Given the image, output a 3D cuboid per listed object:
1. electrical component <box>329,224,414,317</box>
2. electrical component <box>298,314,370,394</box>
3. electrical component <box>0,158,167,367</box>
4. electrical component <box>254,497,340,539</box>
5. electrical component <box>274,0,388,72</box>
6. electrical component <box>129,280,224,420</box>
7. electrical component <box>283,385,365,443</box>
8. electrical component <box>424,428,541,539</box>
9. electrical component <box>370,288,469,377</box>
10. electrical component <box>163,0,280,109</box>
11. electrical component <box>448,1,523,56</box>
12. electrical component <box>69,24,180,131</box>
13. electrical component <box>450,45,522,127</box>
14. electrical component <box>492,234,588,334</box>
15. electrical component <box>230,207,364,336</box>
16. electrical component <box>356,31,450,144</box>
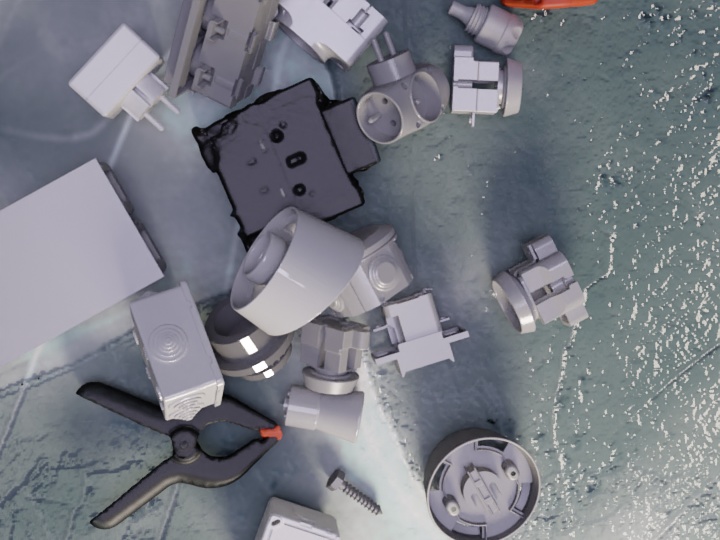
[{"bbox_3d":[0.000,0.000,0.878,0.080,0.080,0.051,-28,102,-2],"label":"electrical component"},{"bbox_3d":[-0.023,0.071,0.894,0.066,0.048,0.055,14,103,33],"label":"electrical component"},{"bbox_3d":[-0.263,0.002,0.863,0.186,0.060,0.105,-29,97,-2],"label":"electrical component"},{"bbox_3d":[-0.062,0.247,0.903,0.062,0.061,0.096,20,93,-7],"label":"electrical component"},{"bbox_3d":[-0.031,-0.206,0.870,0.089,0.050,0.055,40,90,-7],"label":"electrical component"},{"bbox_3d":[-0.146,0.066,0.851,0.048,0.099,0.099,-19,76,-15],"label":"electrical component"},{"bbox_3d":[-0.032,0.118,0.905,0.065,0.044,0.044,10,94,-1],"label":"electrical component"},{"bbox_3d":[0.101,0.182,0.910,0.099,0.064,0.099,0,95,-5],"label":"electrical component"},{"bbox_3d":[0.046,0.051,0.905,0.081,0.042,0.063,-17,95,-4],"label":"electrical component"},{"bbox_3d":[-0.100,-0.191,0.823,0.063,0.078,0.121,27,123,8],"label":"electrical component"},{"bbox_3d":[0.102,-0.204,0.890,0.061,0.035,0.035,25,93,-5],"label":"electrical component"},{"bbox_3d":[-0.180,-0.145,0.864,0.077,0.047,0.065,43,90,-7],"label":"electrical component"},{"bbox_3d":[0.104,-0.152,0.890,0.055,0.048,0.066,3,95,2],"label":"electrical component"},{"bbox_3d":[0.148,0.018,0.904,0.057,0.058,0.078,-27,97,-5],"label":"electrical component"},{"bbox_3d":[-0.051,0.002,0.817,0.064,0.099,0.099,32,92,-22],"label":"electrical component"},{"bbox_3d":[0.030,-0.151,0.860,0.044,0.077,0.079,-9,110,39],"label":"electrical component"}]
